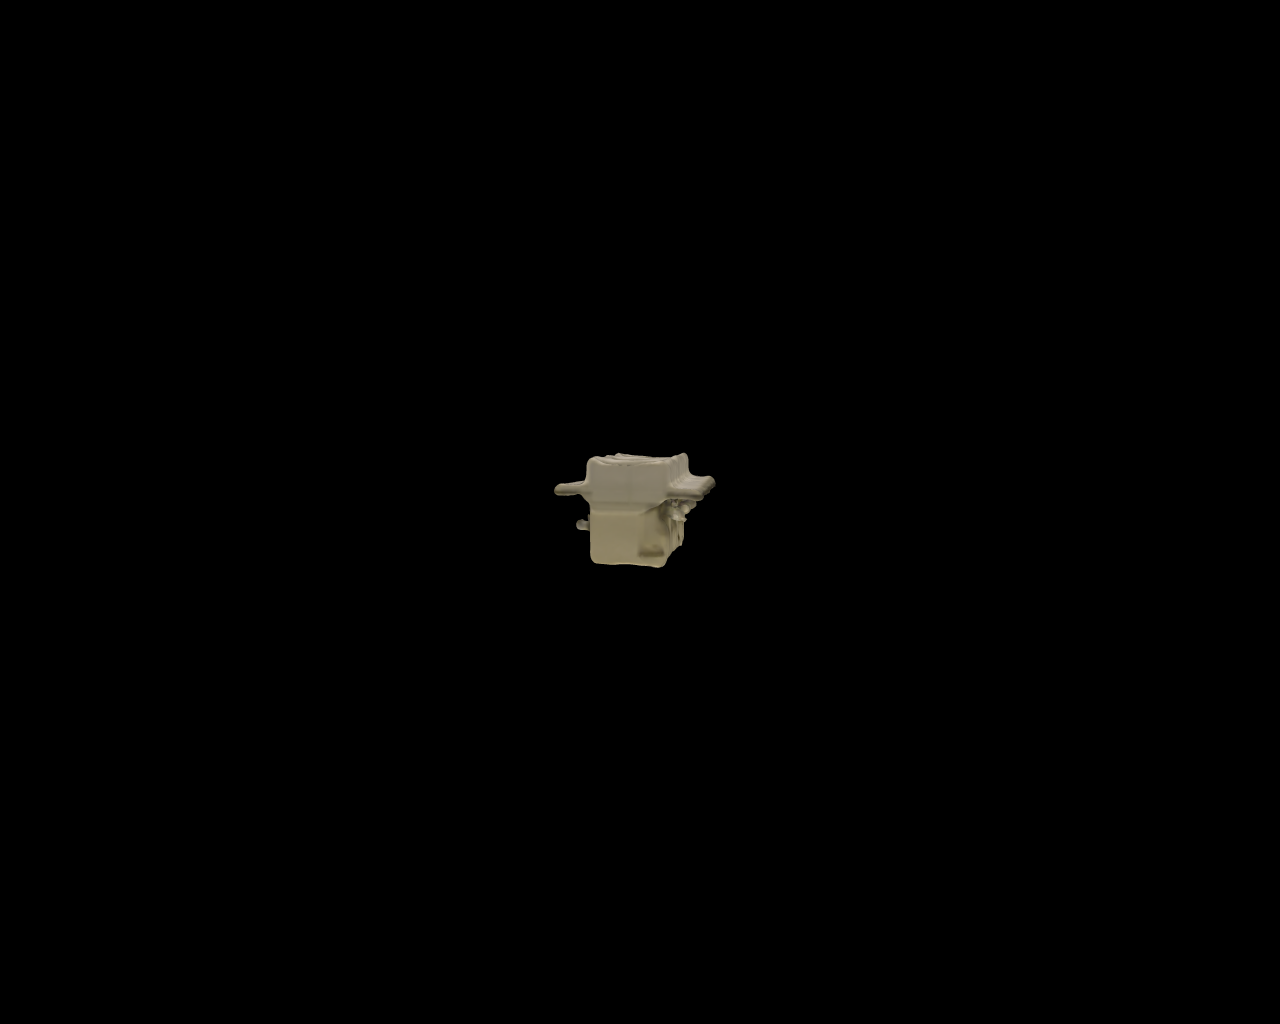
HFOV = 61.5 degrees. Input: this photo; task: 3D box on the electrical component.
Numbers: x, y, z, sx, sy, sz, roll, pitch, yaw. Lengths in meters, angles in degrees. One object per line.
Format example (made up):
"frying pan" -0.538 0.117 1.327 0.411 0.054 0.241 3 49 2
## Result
"electrical component" 0.001 -0.003 0.650 0.079 0.063 0.121 1 5 7
